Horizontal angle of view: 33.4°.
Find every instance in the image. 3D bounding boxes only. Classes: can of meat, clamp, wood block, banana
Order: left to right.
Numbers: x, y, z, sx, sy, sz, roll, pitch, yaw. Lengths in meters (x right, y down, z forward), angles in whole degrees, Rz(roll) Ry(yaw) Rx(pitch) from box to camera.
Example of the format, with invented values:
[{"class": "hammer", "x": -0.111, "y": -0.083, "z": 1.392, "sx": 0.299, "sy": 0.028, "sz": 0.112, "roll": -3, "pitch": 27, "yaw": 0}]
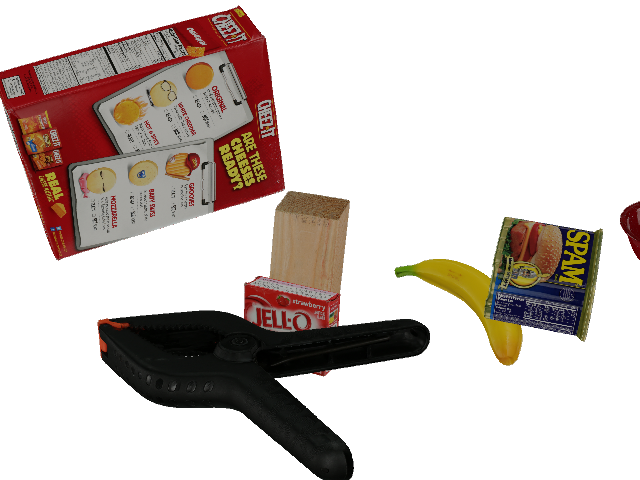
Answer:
[{"class": "clamp", "x": -0.041, "y": 0.076, "z": 0.672, "sx": 0.210, "sy": 0.036, "sz": 0.164, "roll": 12, "pitch": 26, "yaw": 25}, {"class": "wood block", "x": -0.020, "y": 0.046, "z": 1.486, "sx": 0.090, "sy": 0.206, "sz": 0.090, "roll": 9, "pitch": 22, "yaw": 8}, {"class": "banana", "x": 0.160, "y": 0.066, "z": 1.119, "sx": 0.069, "sy": 0.037, "sz": 0.198, "roll": -35, "pitch": 38, "yaw": -13}, {"class": "can of meat", "x": 0.187, "y": 0.029, "z": 0.893, "sx": 0.084, "sy": 0.057, "sz": 0.102, "roll": 10, "pitch": 42, "yaw": 13}]

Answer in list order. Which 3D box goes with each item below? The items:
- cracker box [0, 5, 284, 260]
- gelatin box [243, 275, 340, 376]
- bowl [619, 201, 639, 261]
[{"class": "cracker box", "x": -0.147, "y": -0.091, "z": 0.909, "sx": 0.213, "sy": 0.164, "sz": 0.072, "roll": -19, "pitch": 44, "yaw": -13}, {"class": "gelatin box", "x": -0.028, "y": 0.078, "z": 0.977, "sx": 0.089, "sy": 0.073, "sz": 0.030, "roll": 11, "pitch": 19, "yaw": 25}, {"class": "bowl", "x": 0.402, "y": 0.008, "z": 1.149, "sx": 0.162, "sy": 0.055, "sz": 0.162, "roll": -1, "pitch": 26, "yaw": 0}]
